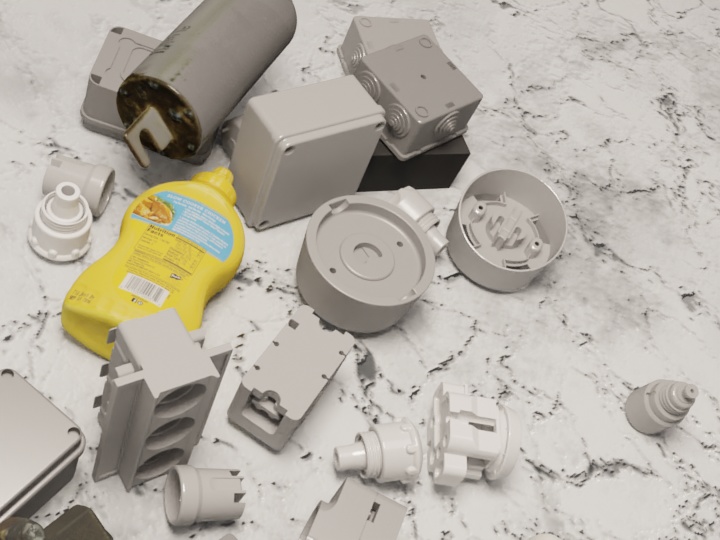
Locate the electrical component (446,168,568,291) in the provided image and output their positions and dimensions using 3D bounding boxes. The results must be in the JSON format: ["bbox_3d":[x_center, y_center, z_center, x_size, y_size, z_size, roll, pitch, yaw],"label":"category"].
[{"bbox_3d":[0.127,-0.034,0.947,0.099,0.064,0.099,11,51,-15],"label":"electrical component"}]

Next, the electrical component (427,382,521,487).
[{"bbox_3d":[0.086,0.127,0.814,0.057,0.058,0.078,11,51,-11],"label":"electrical component"}]

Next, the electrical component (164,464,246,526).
[{"bbox_3d":[-0.105,0.152,0.728,0.046,0.040,0.040,5,53,-27],"label":"electrical component"}]

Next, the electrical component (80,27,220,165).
[{"bbox_3d":[-0.171,-0.146,0.911,0.113,0.057,0.078,18,51,-10],"label":"electrical component"}]

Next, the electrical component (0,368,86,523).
[{"bbox_3d":[-0.239,0.126,0.678,0.078,0.057,0.113,39,50,8],"label":"electrical component"}]

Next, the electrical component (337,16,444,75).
[{"bbox_3d":[0.035,-0.199,1.044,0.100,0.048,0.099,-3,56,-25],"label":"electrical component"}]

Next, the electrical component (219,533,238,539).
[{"bbox_3d":[-0.086,0.210,0.664,0.096,0.061,0.062,45,30,13],"label":"electrical component"}]

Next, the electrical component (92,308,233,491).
[{"bbox_3d":[-0.138,0.085,0.709,0.079,0.121,0.063,-17,60,-32],"label":"electrical component"}]

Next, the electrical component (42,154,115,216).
[{"bbox_3d":[-0.221,-0.068,0.844,0.046,0.040,0.040,18,50,-3],"label":"electrical component"}]

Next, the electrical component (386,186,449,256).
[{"bbox_3d":[0.049,-0.039,0.933,0.062,0.043,0.043,45,51,11],"label":"electrical component"}]

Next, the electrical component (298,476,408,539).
[{"bbox_3d":[-0.014,0.193,0.726,0.056,0.050,0.089,27,50,-1],"label":"electrical component"}]

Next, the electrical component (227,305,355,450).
[{"bbox_3d":[-0.052,0.080,0.791,0.050,0.055,0.089,34,49,4],"label":"electrical component"}]

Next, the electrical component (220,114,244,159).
[{"bbox_3d":[-0.085,-0.121,0.940,0.078,0.040,0.040,-29,70,-36],"label":"electrical component"}]

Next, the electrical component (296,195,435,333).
[{"bbox_3d":[0.000,0.000,0.871,0.108,0.060,0.108,11,52,-15],"label":"electrical component"}]

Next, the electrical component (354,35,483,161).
[{"bbox_3d":[0.048,-0.154,0.946,0.100,0.048,0.099,-28,70,-36],"label":"electrical component"}]

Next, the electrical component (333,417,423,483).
[{"bbox_3d":[0.012,0.134,0.787,0.062,0.048,0.048,-5,57,-17],"label":"electrical component"}]

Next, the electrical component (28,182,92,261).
[{"bbox_3d":[-0.223,-0.040,0.807,0.048,0.062,0.048,11,51,-15],"label":"electrical component"}]

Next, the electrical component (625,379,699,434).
[{"bbox_3d":[0.252,0.109,0.887,0.040,0.078,0.040,6,68,-16],"label":"electrical component"}]

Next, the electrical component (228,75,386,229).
[{"bbox_3d":[-0.047,-0.098,0.894,0.109,0.108,0.056,-20,62,-33],"label":"electrical component"}]
